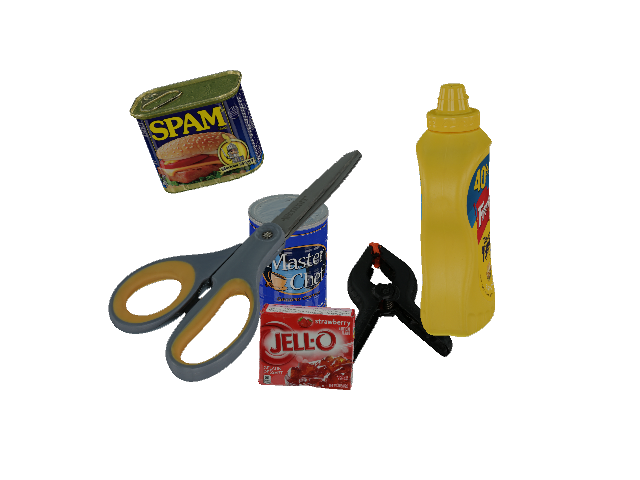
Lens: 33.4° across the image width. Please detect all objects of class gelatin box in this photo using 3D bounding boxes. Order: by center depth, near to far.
[{"bbox_3d":[-0.013,0.100,1.004,0.089,0.073,0.030,3,13,5],"label":"gelatin box"}]

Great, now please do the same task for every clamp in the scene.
[{"bbox_3d":[0.083,0.071,1.190,0.120,0.171,0.039,5,-43,-2],"label":"clamp"}]

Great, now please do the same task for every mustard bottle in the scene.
[{"bbox_3d":[0.106,-0.028,0.842,0.058,0.192,0.096,2,18,21],"label":"mustard bottle"}]

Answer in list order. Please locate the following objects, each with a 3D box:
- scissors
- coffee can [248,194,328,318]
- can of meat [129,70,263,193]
[{"bbox_3d":[-0.052,0.002,0.635,0.096,0.016,0.201,12,46,17],"label":"scissors"},{"bbox_3d":[-0.042,0.023,1.388,0.103,0.140,0.103,0,26,0],"label":"coffee can"},{"bbox_3d":[-0.109,-0.097,0.962,0.102,0.084,0.057,-12,30,10],"label":"can of meat"}]
